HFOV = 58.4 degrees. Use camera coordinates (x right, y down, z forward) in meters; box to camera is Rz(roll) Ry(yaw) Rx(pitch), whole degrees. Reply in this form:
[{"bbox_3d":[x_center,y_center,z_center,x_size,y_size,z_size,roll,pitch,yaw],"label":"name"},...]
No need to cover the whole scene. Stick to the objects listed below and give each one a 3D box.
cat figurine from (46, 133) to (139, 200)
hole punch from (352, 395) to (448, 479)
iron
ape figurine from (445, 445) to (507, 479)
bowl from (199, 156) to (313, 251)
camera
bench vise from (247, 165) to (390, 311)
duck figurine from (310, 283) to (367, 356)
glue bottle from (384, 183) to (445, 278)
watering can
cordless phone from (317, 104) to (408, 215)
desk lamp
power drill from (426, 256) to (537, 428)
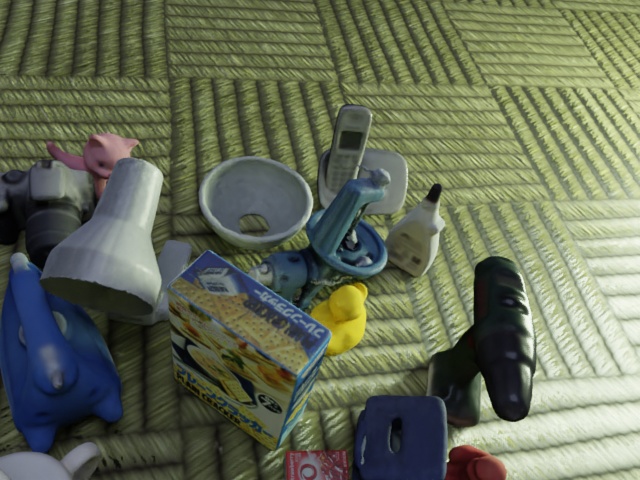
[{"bbox_3d":[-0.332,-0.118,0.836,0.128,0.118,0.067,6,51,-8],"label":"cat figurine"},{"bbox_3d":[0.091,0.238,0.667,0.101,0.091,0.108,12,51,-3],"label":"hole punch"},{"bbox_3d":[-0.318,0.098,0.654,0.119,0.141,0.257,-21,59,-26],"label":"iron"},{"bbox_3d":[0.184,0.273,0.659,0.076,0.092,0.078,13,51,-2],"label":"ape figurine"},{"bbox_3d":[-0.097,-0.043,0.857,0.167,0.075,0.167,6,51,-8],"label":"bowl"},{"bbox_3d":[-0.377,-0.033,0.771,0.143,0.101,0.136,-7,54,-17],"label":"camera"},{"bbox_3d":[0.015,0.010,0.746,0.121,0.220,0.208,40,55,19],"label":"bench vise"},{"bbox_3d":[0.027,0.099,0.765,0.077,0.086,0.105,36,54,16],"label":"duck figurine"},{"bbox_3d":[0.145,-0.019,0.828,0.078,0.173,0.037,34,53,15],"label":"glue bottle"},{"bbox_3d":[-0.275,0.250,0.510,0.101,0.194,0.173,19,51,3],"label":"watering can"},{"bbox_3d":[0.075,-0.125,0.888,0.148,0.185,0.094,0,52,-12],"label":"cordless phone"},{"bbox_3d":[-0.232,0.019,0.688,0.118,0.213,0.203,11,51,-3],"label":"desk lamp"},{"bbox_3d":[0.195,0.142,0.689,0.075,0.208,0.229,15,51,0],"label":"power drill"}]
